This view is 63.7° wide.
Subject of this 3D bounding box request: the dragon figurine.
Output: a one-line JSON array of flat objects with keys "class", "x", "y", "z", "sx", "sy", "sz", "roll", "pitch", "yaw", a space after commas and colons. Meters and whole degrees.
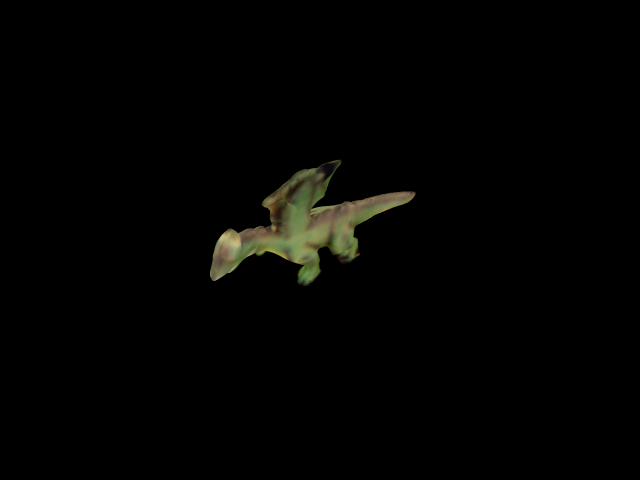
[{"class": "dragon figurine", "x": 0.003, "y": -0.043, "z": 0.850, "sx": 0.413, "sy": 0.124, "sz": 0.238, "roll": -31, "pitch": -21, "yaw": -14}]
